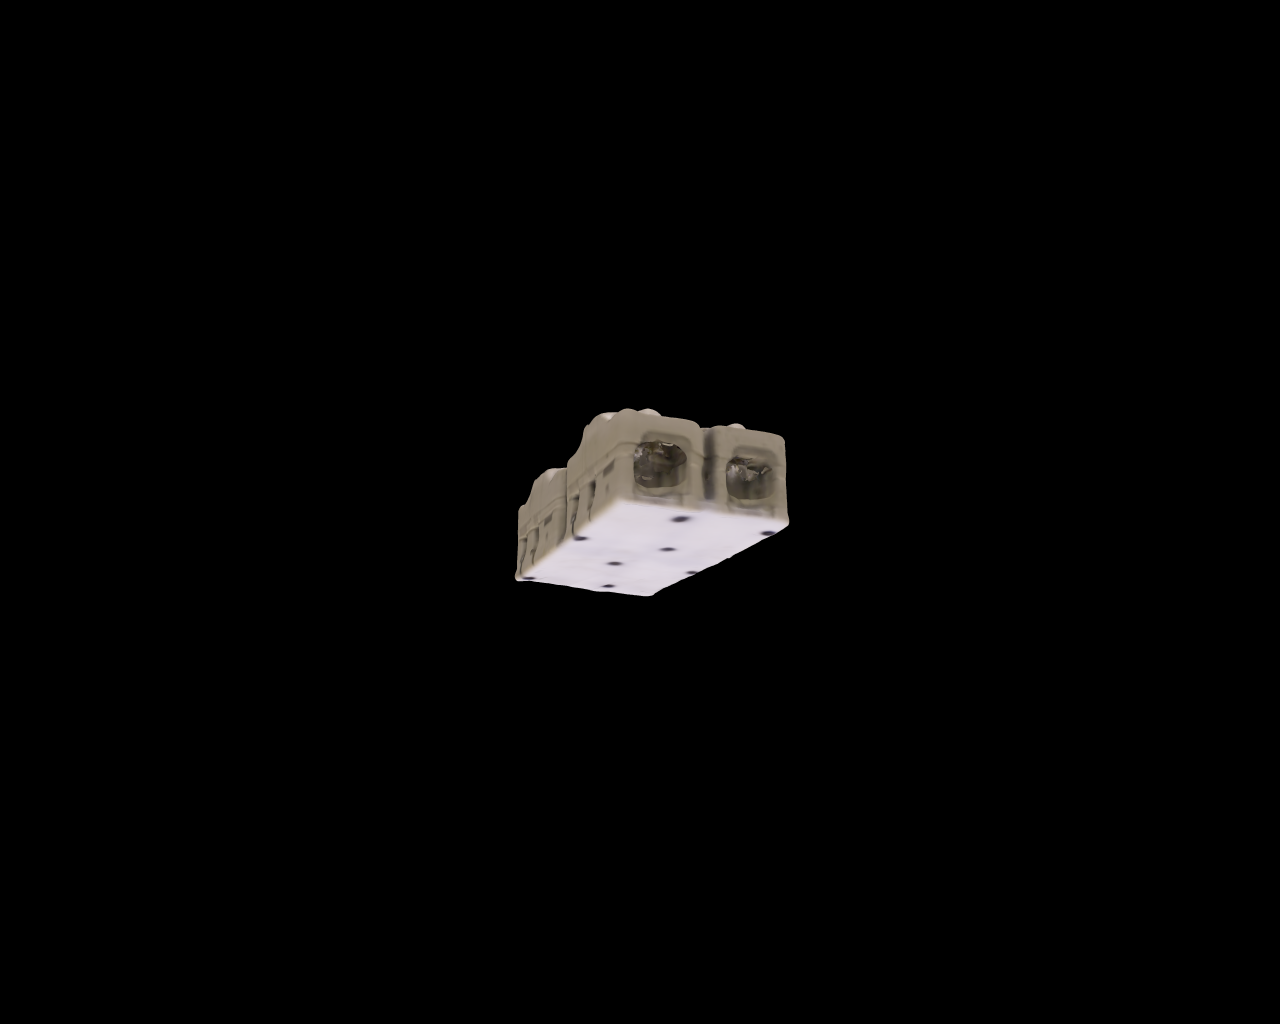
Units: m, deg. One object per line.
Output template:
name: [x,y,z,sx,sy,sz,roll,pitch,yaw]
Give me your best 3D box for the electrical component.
electrical component: [0.001,-0.003,0.650,0.105,0.060,0.186,8,-20,-22]
